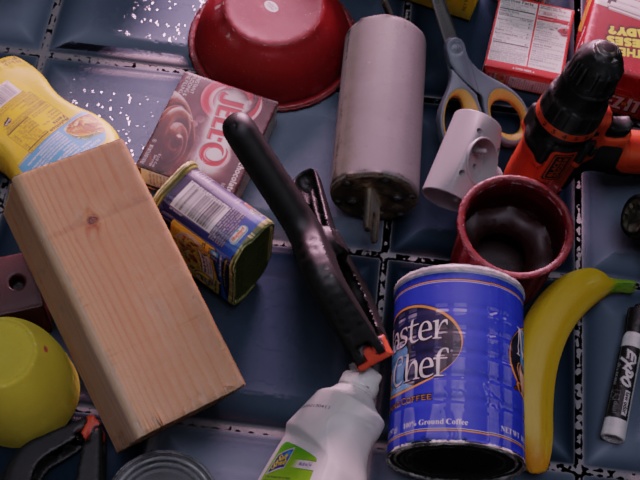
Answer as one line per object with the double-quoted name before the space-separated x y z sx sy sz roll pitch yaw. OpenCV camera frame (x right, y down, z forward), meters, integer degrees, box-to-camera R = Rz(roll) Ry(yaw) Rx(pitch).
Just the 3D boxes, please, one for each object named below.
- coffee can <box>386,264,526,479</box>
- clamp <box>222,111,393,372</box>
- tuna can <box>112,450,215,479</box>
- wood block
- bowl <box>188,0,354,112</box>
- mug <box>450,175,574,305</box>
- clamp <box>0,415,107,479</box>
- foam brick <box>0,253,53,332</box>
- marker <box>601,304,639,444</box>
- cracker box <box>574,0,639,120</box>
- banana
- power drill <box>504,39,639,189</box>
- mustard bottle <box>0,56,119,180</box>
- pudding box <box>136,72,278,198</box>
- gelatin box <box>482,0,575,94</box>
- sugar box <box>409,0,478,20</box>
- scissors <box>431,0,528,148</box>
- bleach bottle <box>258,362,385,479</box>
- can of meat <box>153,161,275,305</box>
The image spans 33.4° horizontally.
"coffee can" 0.104 0.103 0.809 0.103 0.103 0.140 5 63 0
"clamp" -0.005 0.001 0.824 0.036 0.164 0.210 -31 62 12
"tuna can" -0.115 0.201 0.786 0.086 0.034 0.086 1 62 -2
"wood block" -0.149 0.042 0.799 0.090 0.090 0.206 -24 82 -26
"bowl" -0.043 -0.199 0.986 0.162 0.055 0.162 1 62 -2
"mug" 0.159 -0.002 0.877 0.093 0.081 0.117 34 66 14
"clamp" -0.204 0.209 0.775 0.120 0.039 0.171 36 67 14
"foam brick" -0.258 0.049 0.848 0.078 0.051 0.053 -13 64 -9
"marker" 0.248 0.105 0.862 0.020 0.020 0.121 18 63 6
"cracker box" 0.332 -0.209 1.001 0.164 0.072 0.213 16 64 6
"banana" 0.190 0.090 0.857 0.070 0.037 0.197 29 65 12
"power drill" 0.262 -0.096 0.886 0.187 0.185 0.057 0 59 -13
"mustard bottle" -0.225 -0.074 0.910 0.192 0.058 0.096 35 61 15
"pudding box" -0.097 -0.085 0.932 0.090 0.039 0.113 18 63 7
"gelatin box" 0.195 -0.183 1.003 0.073 0.030 0.089 13 63 5
"sugar box" 0.072 -0.277 1.010 0.176 0.093 0.048 18 61 7
"scissors" 0.140 -0.164 0.964 0.096 0.016 0.202 0 82 -13
"bleach bottle" -0.012 0.200 0.759 0.103 0.068 0.250 -4 49 47
"can of meat" -0.086 -0.003 0.856 0.084 0.102 0.057 36 66 13
